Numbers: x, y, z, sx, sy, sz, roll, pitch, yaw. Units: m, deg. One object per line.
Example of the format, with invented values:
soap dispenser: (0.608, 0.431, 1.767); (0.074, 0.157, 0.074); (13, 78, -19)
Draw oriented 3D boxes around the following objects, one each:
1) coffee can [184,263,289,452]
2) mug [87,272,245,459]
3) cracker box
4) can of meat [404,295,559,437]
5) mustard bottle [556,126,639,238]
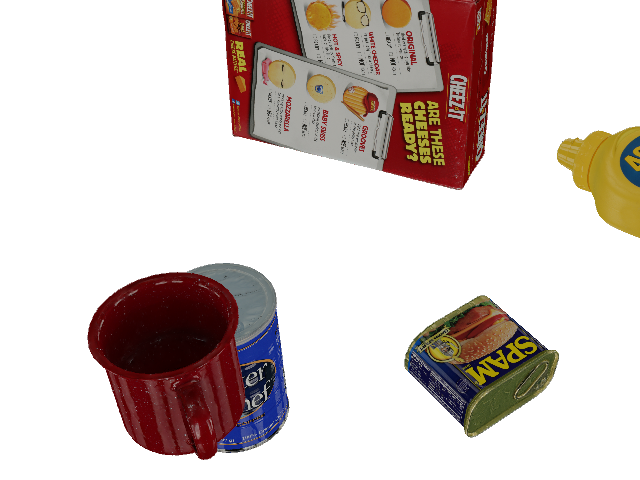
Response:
coffee can: (-0.084, 0.106, 0.955); (0.103, 0.140, 0.103); (-3, 40, 2)
mug: (-0.087, 0.087, 0.665); (0.093, 0.081, 0.117); (-20, 42, -16)
cracker box: (0.030, -0.147, 0.867); (0.214, 0.164, 0.072); (14, 40, 20)
can of meat: (0.134, 0.103, 0.899); (0.102, 0.057, 0.084); (-27, 51, -27)
mustard bottle: (0.232, -0.029, 0.668); (0.096, 0.058, 0.192); (-31, 39, -33)
